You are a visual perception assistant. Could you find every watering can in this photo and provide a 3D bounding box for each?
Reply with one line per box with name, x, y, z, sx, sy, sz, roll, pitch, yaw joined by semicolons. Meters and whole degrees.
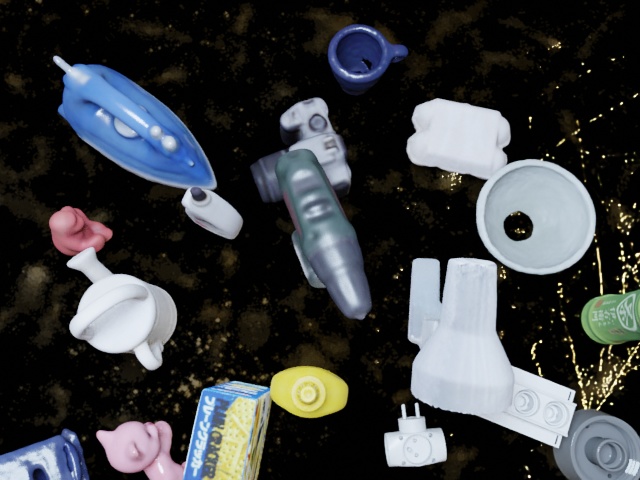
watering can;-0.263;0.091;0.740;0.172;0.194;0.101;32;80;6

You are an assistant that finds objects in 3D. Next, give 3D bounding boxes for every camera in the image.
camera;-0.035;-0.121;0.833;0.137;0.101;0.143;-20;79;-4

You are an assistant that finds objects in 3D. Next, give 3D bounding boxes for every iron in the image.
iron;-0.262;-0.166;0.819;0.258;0.141;0.119;34;80;6

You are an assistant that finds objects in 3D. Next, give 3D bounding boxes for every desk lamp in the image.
desk lamp;0.172;0.109;0.730;0.118;0.213;0.203;4;78;1

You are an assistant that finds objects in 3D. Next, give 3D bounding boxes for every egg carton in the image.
egg carton;0.207;-0.150;0.857;0.150;0.069;0.107;11;79;2

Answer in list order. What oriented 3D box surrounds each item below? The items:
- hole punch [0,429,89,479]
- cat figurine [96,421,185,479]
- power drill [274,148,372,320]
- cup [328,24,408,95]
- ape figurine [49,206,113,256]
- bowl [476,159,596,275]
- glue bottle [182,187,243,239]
hole punch;-0.363;0.315;0.745;0.101;0.091;0.108;-20;79;-4
cat figurine;-0.224;0.283;0.740;0.067;0.118;0.127;-38;81;-7
power drill;0.007;0.003;0.753;0.075;0.208;0.229;-22;79;-5
cup;0.070;-0.263;0.866;0.117;0.095;0.092;-7;78;-2
ape figurine;-0.350;-0.016;0.813;0.076;0.092;0.078;-25;80;-5
bowl;0.301;-0.027;0.830;0.167;0.075;0.167;0;78;0
glue bottle;-0.153;-0.044;0.779;0.078;0.173;0.037;22;79;4
